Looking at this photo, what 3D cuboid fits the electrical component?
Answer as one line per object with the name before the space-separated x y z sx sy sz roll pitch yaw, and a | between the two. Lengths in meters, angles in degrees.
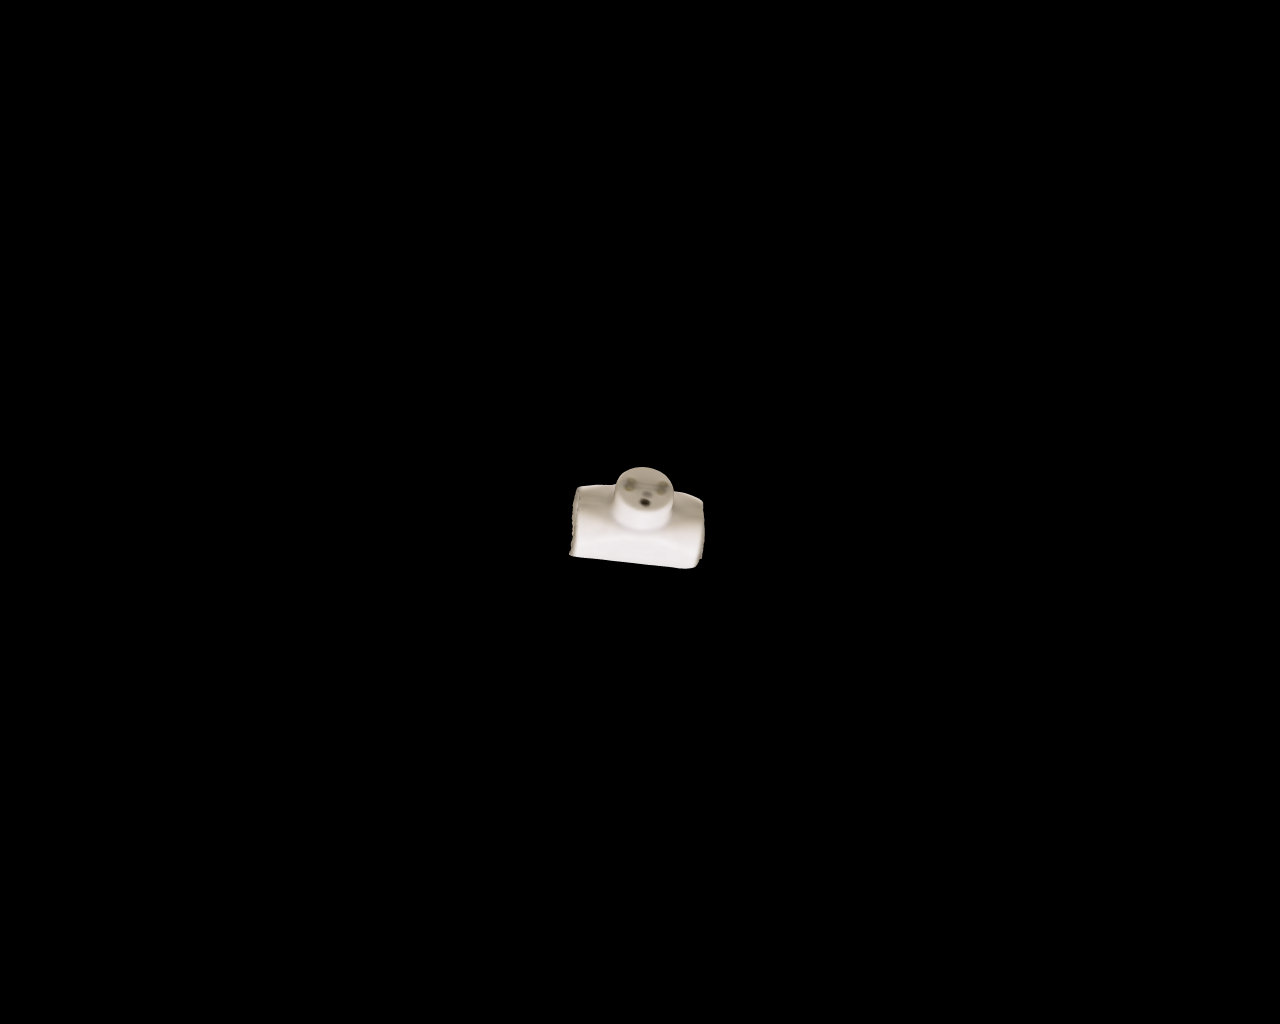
electrical component | 0.001 -0.003 0.650 0.077 0.044 0.079 6 -43 -7
